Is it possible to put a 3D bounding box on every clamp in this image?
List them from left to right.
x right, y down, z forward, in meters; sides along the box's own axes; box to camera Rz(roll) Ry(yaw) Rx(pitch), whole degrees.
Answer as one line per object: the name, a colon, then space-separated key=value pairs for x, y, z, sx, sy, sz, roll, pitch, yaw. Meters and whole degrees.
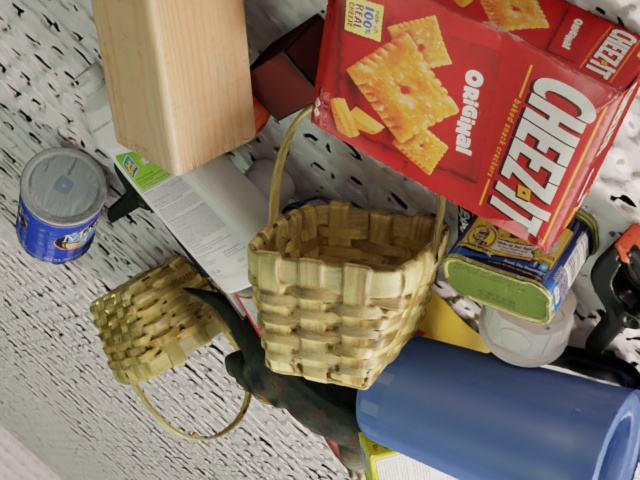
clamp: x=-0.201 y=-0.053 z=1.240 sx=0.165 sy=0.036 sz=0.210 roll=23 pitch=147 yaw=24
clamp: x=0.270 y=0.062 z=0.863 sx=0.120 sy=0.039 sz=0.171 roll=19 pitch=147 yaw=30

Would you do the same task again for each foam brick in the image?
foam brick: x=-0.019 y=-0.141 z=0.884 sx=0.051 sy=0.053 sz=0.078 roll=47 pitch=151 yaw=-16

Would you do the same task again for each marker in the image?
marker: x=0.128 y=-0.023 z=0.923 sx=0.020 sy=0.020 sz=0.121 roll=24 pitch=149 yaw=24

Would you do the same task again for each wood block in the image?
wood block: x=-0.119 y=-0.169 z=0.851 sx=0.090 sy=0.090 sz=0.206 roll=30 pitch=137 yaw=38

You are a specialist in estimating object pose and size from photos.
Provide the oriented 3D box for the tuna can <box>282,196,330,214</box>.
tuna can: x=-0.007 y=0.001 z=1.058 sx=0.086 sy=0.033 sz=0.086 roll=34 pitch=132 yaw=49

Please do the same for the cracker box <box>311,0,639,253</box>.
cracker box: x=0.102 y=-0.107 z=0.755 sx=0.214 sy=0.072 sz=0.164 roll=31 pitch=143 yaw=16

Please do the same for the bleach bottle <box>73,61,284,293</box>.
bleach bottle: x=-0.130 y=-0.066 z=1.000 sx=0.103 sy=0.068 sz=0.250 roll=-25 pitch=113 yaw=39

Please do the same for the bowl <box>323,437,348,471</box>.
bowl: x=0.065 y=0.265 z=1.358 sx=0.162 sy=0.055 sz=0.162 roll=46 pitch=161 yaw=21

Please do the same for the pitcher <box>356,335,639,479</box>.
pitcher: x=0.164 y=0.158 z=0.963 sx=0.243 sy=0.145 sz=0.149 roll=16 pitch=-174 yaw=32

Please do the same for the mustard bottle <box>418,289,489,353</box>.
mustard bottle: x=0.095 y=0.085 z=1.079 sx=0.191 sy=0.058 sz=0.096 roll=44 pitch=148 yaw=-10

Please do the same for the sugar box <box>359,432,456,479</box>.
sugar box: x=0.132 y=0.216 z=1.073 sx=0.048 sy=0.176 sz=0.093 roll=-115 pitch=13 yaw=-55

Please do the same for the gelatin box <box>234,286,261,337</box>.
gelatin box: x=-0.047 y=0.054 z=1.162 sx=0.030 sy=0.089 sz=0.073 roll=10 pitch=141 yaw=36

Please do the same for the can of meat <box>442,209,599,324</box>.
can of meat: x=0.162 y=0.012 z=0.867 sx=0.102 sy=0.083 sz=0.057 roll=19 pitch=147 yaw=30

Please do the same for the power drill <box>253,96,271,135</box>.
power drill: x=-0.143 y=-0.130 z=1.039 sx=0.184 sy=0.057 sz=0.188 roll=36 pitch=152 yaw=3

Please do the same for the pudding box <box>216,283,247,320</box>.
pudding box: x=-0.109 y=0.022 z=1.197 sx=0.113 sy=0.039 sz=0.090 roll=56 pitch=-178 yaw=-40

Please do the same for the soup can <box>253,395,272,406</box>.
soup can: x=-0.041 y=0.171 z=1.354 sx=0.068 sy=0.068 sz=0.102 roll=44 pitch=151 yaw=-12

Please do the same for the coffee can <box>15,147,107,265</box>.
coffee can: x=-0.325 y=-0.040 z=1.334 sx=0.103 sy=0.102 sz=0.140 roll=38 pitch=152 yaw=0
